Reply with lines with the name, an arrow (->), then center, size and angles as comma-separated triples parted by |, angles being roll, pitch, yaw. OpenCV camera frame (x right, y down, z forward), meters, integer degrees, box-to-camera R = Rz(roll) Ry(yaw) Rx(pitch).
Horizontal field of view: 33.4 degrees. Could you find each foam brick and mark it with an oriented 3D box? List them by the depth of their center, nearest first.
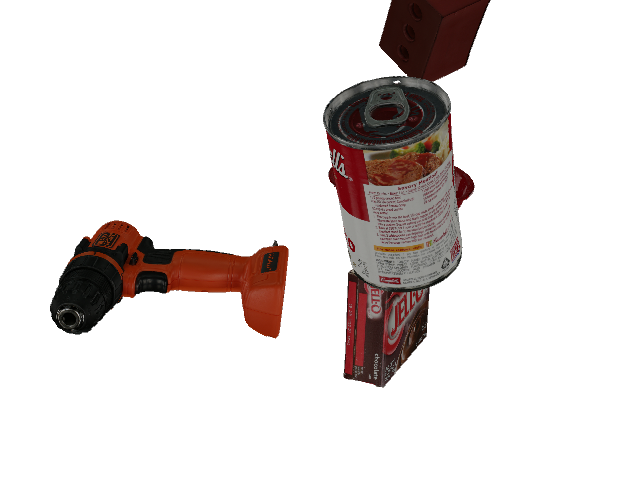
foam brick -> 0.085, -0.165, 0.804 | 0.051, 0.053, 0.078 | -30, -25, -26

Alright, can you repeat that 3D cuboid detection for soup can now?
soup can -> 0.043, -0.030, 0.592 | 0.068, 0.102, 0.068 | -7, 38, 6

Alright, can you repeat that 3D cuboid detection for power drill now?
power drill -> -0.123, 0.037, 0.910 | 0.187, 0.057, 0.184 | 8, 22, 0

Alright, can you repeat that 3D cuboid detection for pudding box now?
pudding box -> 0.055, 0.052, 0.851 | 0.039, 0.090, 0.113 | 10, 20, 19

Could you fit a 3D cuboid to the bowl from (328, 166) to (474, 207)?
bowl -> 0.087, -0.045, 1.190 | 0.162, 0.055, 0.162 | 3, 25, -2
